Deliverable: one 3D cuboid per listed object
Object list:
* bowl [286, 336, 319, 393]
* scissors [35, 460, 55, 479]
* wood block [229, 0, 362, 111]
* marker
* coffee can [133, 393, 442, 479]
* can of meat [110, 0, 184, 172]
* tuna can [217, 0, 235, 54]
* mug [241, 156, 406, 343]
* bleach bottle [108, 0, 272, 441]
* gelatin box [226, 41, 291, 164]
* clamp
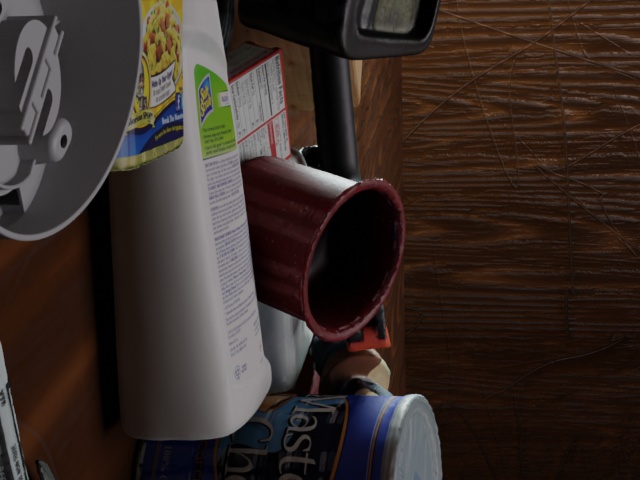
[{"bbox_3d":[0.000,0.113,0.833,0.162,0.055,0.162,-167,-90,-79],"label":"bowl"},{"bbox_3d":[-0.097,0.152,0.496,0.096,0.016,0.202,-78,166,-61],"label":"scissors"},{"bbox_3d":[-0.023,-0.187,0.733,0.206,0.090,0.091,77,15,-58],"label":"wood block"},{"bbox_3d":[-0.112,0.089,0.377,0.020,0.020,0.121,-73,162,-63],"label":"marker"},{"bbox_3d":[-0.014,0.133,0.572,0.102,0.140,0.103,-1,90,-70],"label":"coffee can"},{"bbox_3d":[-0.086,-0.074,0.414,0.102,0.057,0.084,-54,146,-75],"label":"can of meat"},{"bbox_3d":[-0.072,-0.142,0.586,0.086,0.034,0.086,1,90,-82],"label":"tuna can"},{"bbox_3d":[-0.004,0.001,0.610,0.117,0.082,0.093,3,104,-54],"label":"mug"},{"bbox_3d":[-0.069,-0.036,0.522,0.102,0.068,0.251,-53,140,-77],"label":"bleach bottle"},{"bbox_3d":[-0.055,-0.063,0.612,0.089,0.030,0.073,-42,138,-40],"label":"gelatin box"},{"bbox_3d":[0.014,-0.029,0.717,0.164,0.036,0.210,93,-12,-56],"label":"clamp"}]
